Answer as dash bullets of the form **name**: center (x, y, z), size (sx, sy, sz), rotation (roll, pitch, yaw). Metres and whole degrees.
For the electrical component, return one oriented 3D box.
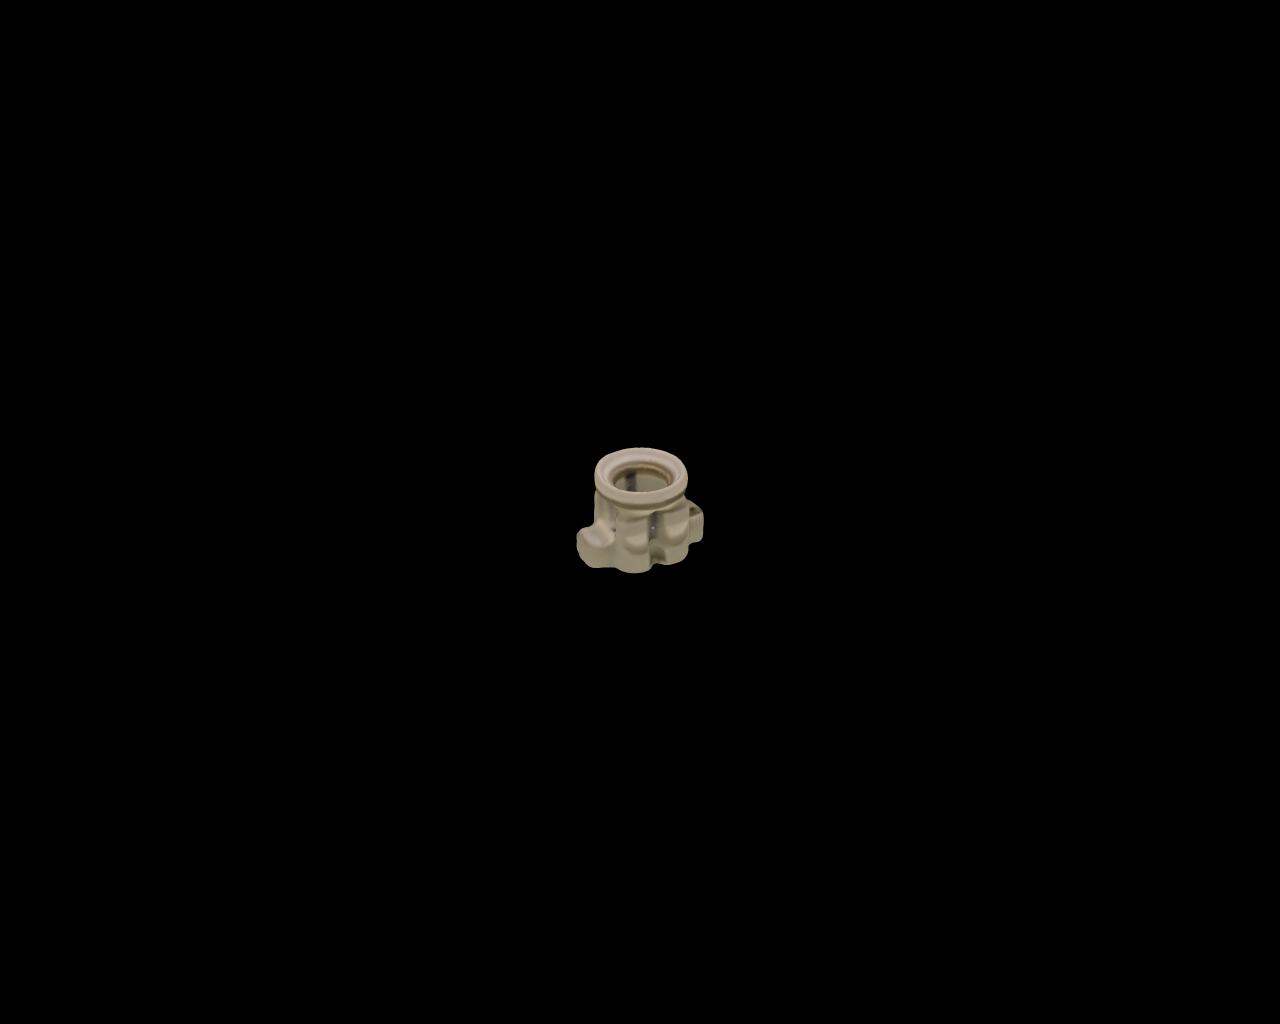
- **electrical component**: center (0.001, -0.003, 0.650), size (0.078, 0.056, 0.058), rotation (-14, 36, -20)
